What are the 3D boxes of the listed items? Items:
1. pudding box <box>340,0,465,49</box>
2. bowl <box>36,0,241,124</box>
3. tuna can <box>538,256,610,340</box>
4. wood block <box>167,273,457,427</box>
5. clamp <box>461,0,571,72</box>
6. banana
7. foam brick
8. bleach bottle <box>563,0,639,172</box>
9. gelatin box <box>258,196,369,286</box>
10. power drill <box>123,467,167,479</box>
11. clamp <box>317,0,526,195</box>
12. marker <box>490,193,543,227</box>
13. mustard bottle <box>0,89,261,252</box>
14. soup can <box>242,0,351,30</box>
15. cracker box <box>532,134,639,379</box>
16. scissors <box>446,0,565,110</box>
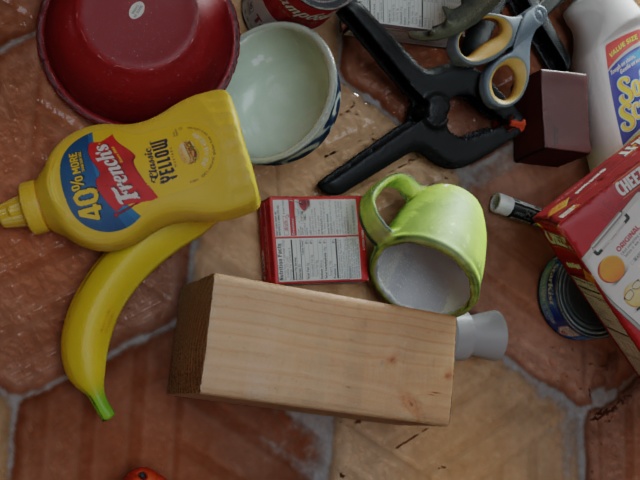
[{"bbox_3d":[0.073,-0.225,0.960,0.113,0.039,0.090,3,82,-20],"label":"pudding box"},{"bbox_3d":[-0.140,-0.167,0.828,0.162,0.055,0.162,1,81,-8],"label":"bowl"},{"bbox_3d":[0.245,0.050,0.989,0.086,0.034,0.086,4,80,-23],"label":"tuna can"},{"bbox_3d":[-0.005,0.091,0.843,0.205,0.091,0.090,11,77,-21],"label":"wood block"},{"bbox_3d":[0.170,-0.233,1.001,0.120,0.039,0.171,-7,78,-36],"label":"clamp"},{"bbox_3d":[-0.146,0.037,0.822,0.069,0.037,0.197,35,69,-21],"label":"banana"},{"bbox_3d":[0.214,-0.113,0.995,0.053,0.051,0.078,5,79,-21],"label":"foam brick"},{"bbox_3d":[0.284,-0.142,1.025,0.102,0.068,0.251,-14,83,-18],"label":"bleach bottle"},{"bbox_3d":[-0.006,0.001,0.892,0.089,0.030,0.073,-2,83,-24],"label":"gelatin box"},{"bbox_3d":[-0.114,0.289,0.782,0.184,0.057,0.187,39,66,-9],"label":"power drill"},{"bbox_3d":[0.089,-0.104,0.941,0.209,0.036,0.164,13,89,-29],"label":"clamp"},{"bbox_3d":[0.214,-0.018,0.996,0.121,0.020,0.020,17,75,-20],"label":"marker"},{"bbox_3d":[-0.147,-0.044,0.803,0.191,0.058,0.096,-16,78,-2],"label":"mustard bottle"},{"bbox_3d":[-0.018,-0.205,0.882,0.068,0.102,0.068,4,79,-23],"label":"soup can"},{"bbox_3d":[0.315,0.019,0.943,0.164,0.072,0.213,-37,102,-5],"label":"cracker box"},{"bbox_3d":[0.198,-0.184,0.977,0.201,0.016,0.096,-24,99,-30],"label":"scissors"}]
